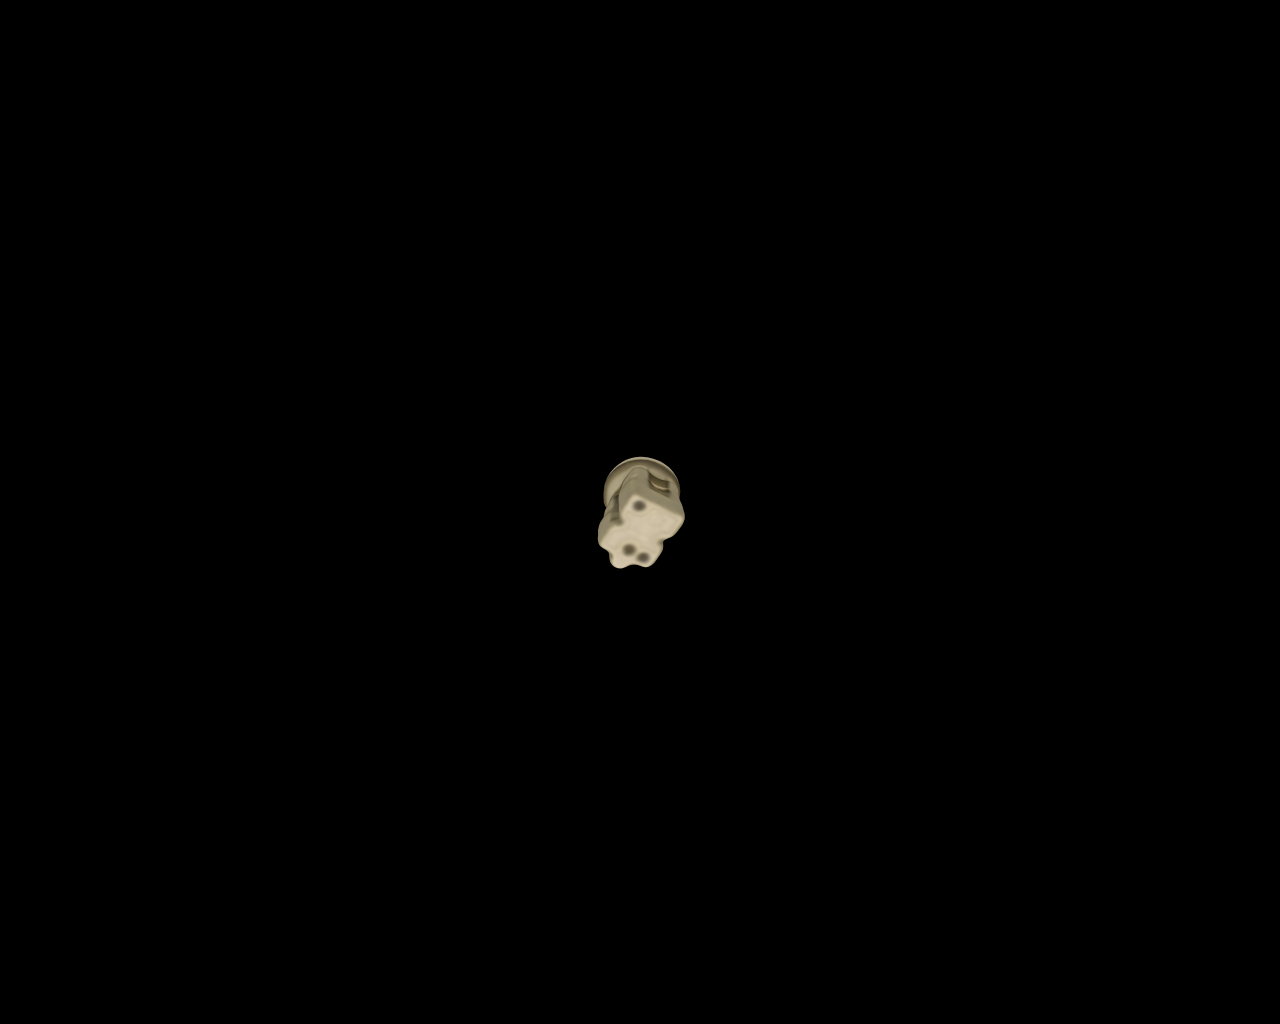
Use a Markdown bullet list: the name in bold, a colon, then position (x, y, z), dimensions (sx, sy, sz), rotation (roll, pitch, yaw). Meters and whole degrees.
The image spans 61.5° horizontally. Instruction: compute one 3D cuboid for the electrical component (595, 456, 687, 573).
- **electrical component**: position (0.001, -0.003, 0.650), dimensions (0.048, 0.066, 0.055), rotation (28, 28, -16)
